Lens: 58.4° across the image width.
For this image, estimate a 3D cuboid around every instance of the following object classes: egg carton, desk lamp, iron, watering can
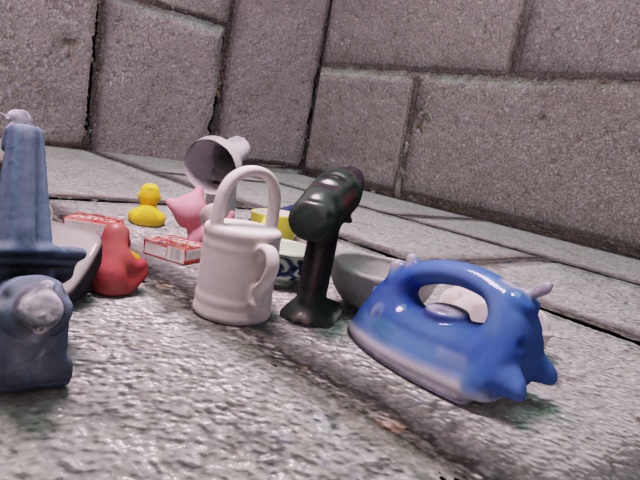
[{"bbox_3d":[0.238,0.113,0.797,0.150,0.069,0.107,9,10,-5],"label":"egg carton"},{"bbox_3d":[-0.216,-0.127,1.275,0.117,0.213,0.203,12,10,11],"label":"desk lamp"},{"bbox_3d":[0.139,0.083,0.655,0.257,0.141,0.119,19,13,41],"label":"iron"},{"bbox_3d":[-0.105,-0.001,0.731,0.172,0.194,0.101,16,11,29],"label":"watering can"}]

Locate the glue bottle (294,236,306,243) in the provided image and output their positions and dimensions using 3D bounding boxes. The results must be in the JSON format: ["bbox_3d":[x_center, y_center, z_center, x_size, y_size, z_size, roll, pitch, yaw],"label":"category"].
[{"bbox_3d":[-0.007,-0.041,1.119,0.078,0.173,0.037,1,14,-43],"label":"glue bottle"}]

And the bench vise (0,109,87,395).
[{"bbox_3d":[-0.243,0.004,0.492,0.206,0.220,0.122,17,12,34],"label":"bench vise"}]

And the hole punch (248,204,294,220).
[{"bbox_3d":[-0.103,-0.041,1.260,0.101,0.091,0.109,12,10,12],"label":"hole punch"}]

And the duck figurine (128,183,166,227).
[{"bbox_3d":[-0.364,-0.077,1.218,0.078,0.086,0.104,7,10,-18],"label":"duck figurine"}]

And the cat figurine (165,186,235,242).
[{"bbox_3d":[-0.218,-0.038,1.052,0.128,0.118,0.067,10,10,-1],"label":"cat figurine"}]

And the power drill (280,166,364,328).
[{"bbox_3d":[0.007,0.003,0.782,0.075,0.208,0.230,12,10,12],"label":"power drill"}]

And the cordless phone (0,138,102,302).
[{"bbox_3d":[-0.328,-0.024,0.668,0.147,0.185,0.094,11,10,4],"label":"cordless phone"}]

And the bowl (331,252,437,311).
[{"bbox_3d":[0.089,0.073,0.856,0.167,0.075,0.167,10,10,-1],"label":"bowl"}]

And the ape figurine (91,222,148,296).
[{"bbox_3d":[-0.264,0.022,0.741,0.077,0.092,0.076,11,10,7],"label":"ape figurine"}]
